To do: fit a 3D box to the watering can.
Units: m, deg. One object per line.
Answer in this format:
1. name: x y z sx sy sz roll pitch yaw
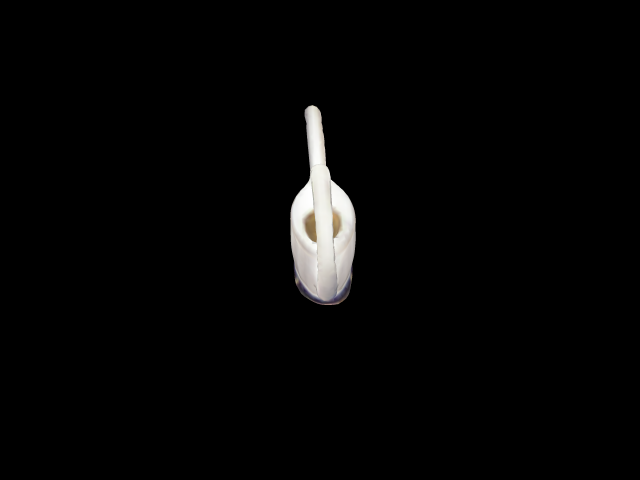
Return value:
1. watering can: 0.003 -0.043 0.850 0.104 0.356 0.219 -2 -39 -2
